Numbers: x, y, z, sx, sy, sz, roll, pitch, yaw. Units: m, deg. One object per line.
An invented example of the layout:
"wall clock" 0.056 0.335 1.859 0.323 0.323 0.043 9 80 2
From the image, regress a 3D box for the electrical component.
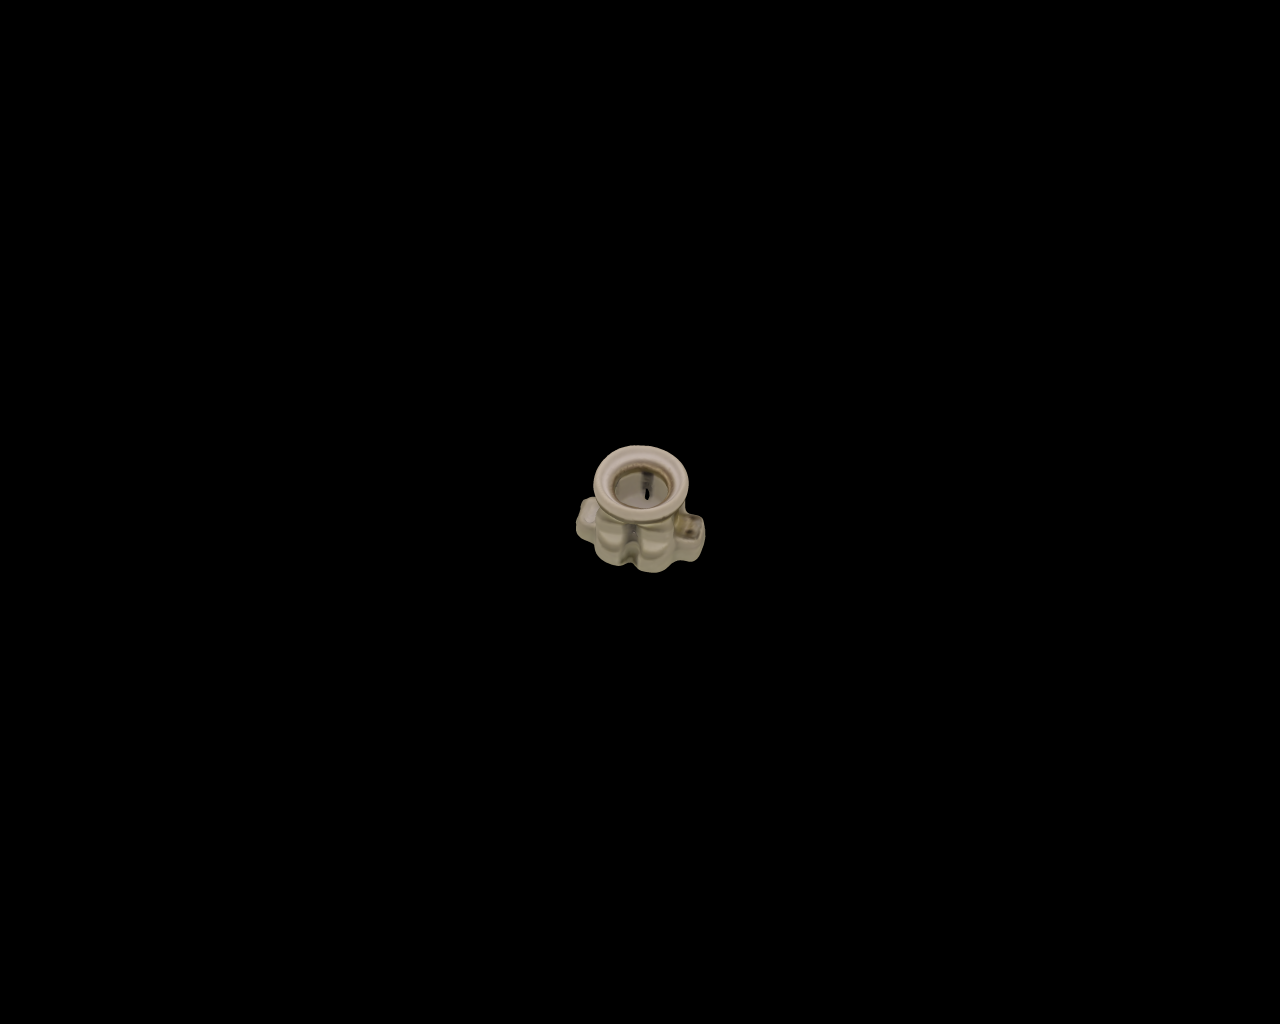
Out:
"electrical component" 0.001 -0.003 0.650 0.078 0.058 0.056 12 -39 10
